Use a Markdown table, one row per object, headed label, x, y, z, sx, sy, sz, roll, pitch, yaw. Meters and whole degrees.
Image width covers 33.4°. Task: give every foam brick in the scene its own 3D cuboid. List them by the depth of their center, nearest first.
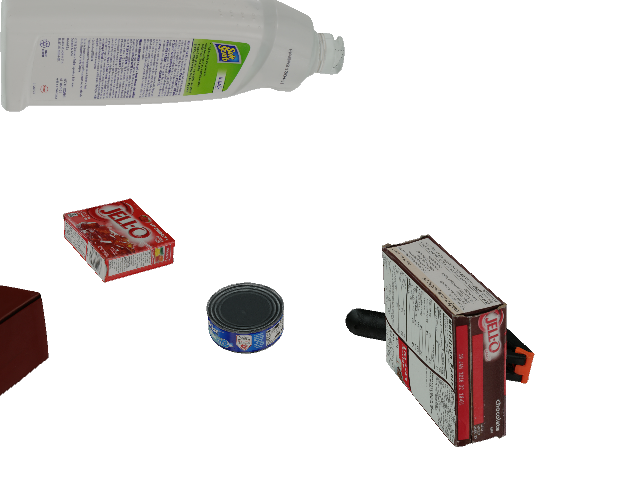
| label | x | y | z | sx | sy | sz | roll | pitch | yaw |
| --- | --- | --- | --- | --- | --- | --- | --- | --- | --- |
| foam brick | -0.229 | 0.070 | 0.717 | 0.053 | 0.051 | 0.078 | 9 | 28 | 24 |

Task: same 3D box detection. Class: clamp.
| label | x | y | z | sx | sy | sz | roll | pitch | yaw |
| --- | --- | --- | --- | --- | --- | --- | --- | --- | --- |
| clamp | 0.122 | 0.083 | 0.995 | 0.172 | 0.039 | 0.120 | 21 | 31 | 22 |

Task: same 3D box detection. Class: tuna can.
| label | x | y | z | sx | sy | sz | roll | pitch | yaw |
| --- | --- | --- | --- | --- | --- | --- | --- | --- | --- |
| tuna can | -0.083 | 0.086 | 1.186 | 0.086 | 0.034 | 0.086 | 0 | 36 | 0 |

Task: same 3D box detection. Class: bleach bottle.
| label | x | y | z | sx | sy | sz | roll | pitch | yaw |
| --- | --- | --- | --- | --- | --- | --- | --- | --- | --- |
| bleach bottle | -0.108 | -0.141 | 0.797 | 0.250 | 0.068 | 0.103 | 1 | -34 | -15 |

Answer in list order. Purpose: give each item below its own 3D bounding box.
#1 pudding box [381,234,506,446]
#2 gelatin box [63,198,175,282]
| label | x | y | z | sx | sy | sz | roll | pitch | yaw |
| --- | --- | --- | --- | --- | --- | --- | --- | --- | --- |
| pudding box | 0.075 | 0.059 | 0.659 | 0.039 | 0.090 | 0.114 | -11 | 25 | -17 |
| gelatin box | -0.191 | -0.003 | 1.005 | 0.073 | 0.030 | 0.089 | -16 | 39 | -34 |
